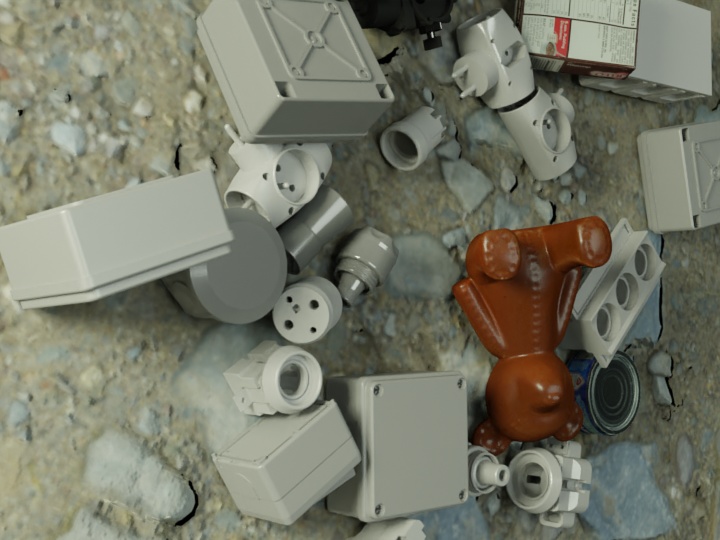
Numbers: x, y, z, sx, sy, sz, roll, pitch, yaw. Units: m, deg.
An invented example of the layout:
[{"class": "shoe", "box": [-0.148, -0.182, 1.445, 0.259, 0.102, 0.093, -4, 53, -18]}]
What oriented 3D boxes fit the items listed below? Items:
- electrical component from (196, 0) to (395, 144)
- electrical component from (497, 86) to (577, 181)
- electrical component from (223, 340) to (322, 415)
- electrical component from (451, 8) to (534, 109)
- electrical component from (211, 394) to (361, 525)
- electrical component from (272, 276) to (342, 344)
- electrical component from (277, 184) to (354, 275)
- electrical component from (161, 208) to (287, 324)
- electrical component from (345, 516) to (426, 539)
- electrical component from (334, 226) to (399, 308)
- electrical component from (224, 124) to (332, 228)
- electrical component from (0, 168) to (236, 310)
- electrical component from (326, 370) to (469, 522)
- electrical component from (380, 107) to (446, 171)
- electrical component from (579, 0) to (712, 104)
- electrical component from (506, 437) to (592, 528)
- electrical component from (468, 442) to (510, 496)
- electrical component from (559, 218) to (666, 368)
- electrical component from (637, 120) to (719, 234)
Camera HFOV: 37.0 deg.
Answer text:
[{"class": "electrical component", "box": [-0.046, -0.149, 0.772, 0.109, 0.056, 0.108, -7, 65, -40]}, {"class": "electrical component", "box": [0.172, -0.136, 0.991, 0.079, 0.044, 0.077, -49, 118, -30]}, {"class": "electrical component", "box": [-0.060, 0.078, 0.777, 0.066, 0.055, 0.048, -39, 112, -35]}, {"class": "electrical component", "box": [0.108, -0.177, 0.939, 0.079, 0.043, 0.077, -39, 113, -34]}, {"class": "electrical component", "box": [-0.046, 0.135, 0.782, 0.096, 0.062, 0.061, -37, 112, -35]}, {"class": "electrical component", "box": [-0.038, 0.029, 0.789, 0.055, 0.045, 0.045, -40, 122, -81]}, {"class": "electrical component", "box": [-0.041, -0.028, 0.809, 0.065, 0.044, 0.044, -49, 118, -25]}, {"class": "electrical component", "box": [-0.095, -0.002, 0.754, 0.080, 0.051, 0.080, 2, 87, -40]}, {"class": "electrical component", "box": [0.013, 0.237, 0.832, 0.089, 0.056, 0.050, -48, 117, -31]}, {"class": "electrical component", "box": [0.000, 0.000, 0.840, 0.043, 0.043, 0.062, 45, 63, -30]}, {"class": "electrical component", "box": [-0.069, -0.080, 0.784, 0.077, 0.044, 0.079, -51, 119, -30]}, {"class": "electrical component", "box": [-0.153, -0.019, 0.669, 0.109, 0.109, 0.056, -22, 99, -39]}, {"class": "electrical component", "box": [0.030, 0.136, 0.851, 0.109, 0.056, 0.108, 1, 88, -40]}, {"class": "electrical component", "box": [0.045, -0.109, 0.886, 0.046, 0.040, 0.040, -44, 115, -40]}, {"class": "electrical component", "box": [0.283, -0.223, 1.077, 0.150, 0.062, 0.089, 2, 87, -40]}, {"class": "electrical component", "box": [0.168, 0.190, 0.966, 0.057, 0.058, 0.078, 15, 78, -42]}, {"class": "electrical component", "box": [0.097, 0.169, 0.902, 0.048, 0.062, 0.048, 2, 87, -40]}, {"class": "electrical component", "box": [0.230, 0.021, 1.021, 0.121, 0.063, 0.078, -51, 119, -29]}, {"class": "electrical component", "box": [0.350, -0.100, 1.132, 0.109, 0.056, 0.108, -14, 97, -40]}]
